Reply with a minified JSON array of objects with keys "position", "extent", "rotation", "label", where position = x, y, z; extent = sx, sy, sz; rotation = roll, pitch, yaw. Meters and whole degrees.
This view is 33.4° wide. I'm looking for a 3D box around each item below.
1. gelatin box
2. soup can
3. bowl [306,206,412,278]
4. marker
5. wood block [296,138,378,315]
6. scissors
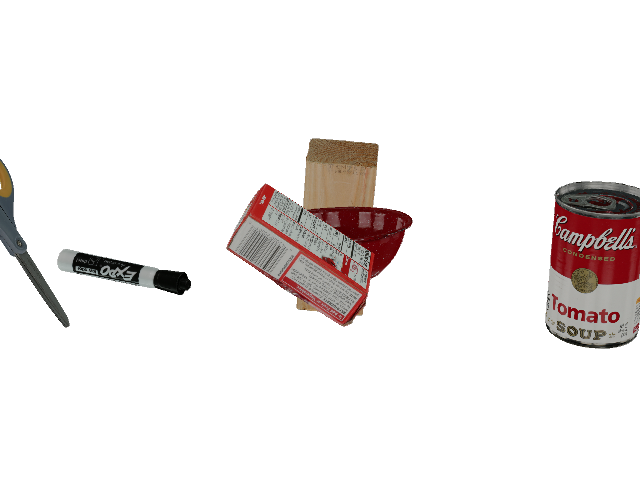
[{"position":[-0.010,0.008,0.666],"extent":[0.089,0.030,0.073],"rotation":[34,18,-6],"label":"gelatin box"},{"position":[0.196,0.016,0.756],"extent":[0.068,0.102,0.068],"rotation":[0,22,0],"label":"soup can"},{"position":[0.015,0.008,1.092],"extent":[0.162,0.055,0.162],"rotation":[-4,13,1],"label":"bowl"},{"position":[-0.161,0.026,0.878],"extent":[0.121,0.020,0.020],"rotation":[10,4,21],"label":"marker"},{"position":[0.021,-0.018,1.381],"extent":[0.090,0.206,0.090],"rotation":[5,25,1],"label":"wood block"},{"position":[-0.304,-0.012,1.073],"extent":[0.016,0.201,0.096],"rotation":[-25,28,24],"label":"scissors"}]
